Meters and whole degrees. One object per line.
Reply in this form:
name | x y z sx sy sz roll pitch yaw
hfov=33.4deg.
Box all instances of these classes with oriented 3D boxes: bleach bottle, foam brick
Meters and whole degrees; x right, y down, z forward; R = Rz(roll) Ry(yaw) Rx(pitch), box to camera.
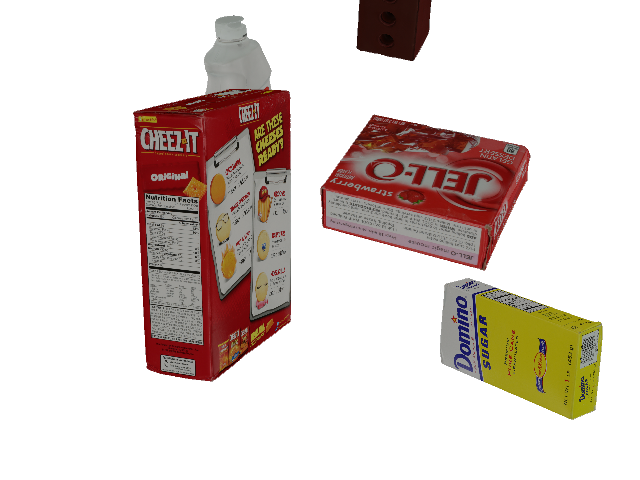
bleach bottle | -0.087 -0.104 1.108 0.068 0.251 0.102 13 31 31
foam brick | 0.063 -0.199 0.894 0.053 0.078 0.051 14 47 13

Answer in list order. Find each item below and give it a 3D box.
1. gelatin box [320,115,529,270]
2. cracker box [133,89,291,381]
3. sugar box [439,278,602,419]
gelatin box | 0.054 -0.028 0.546 0.089 0.030 0.073 14 42 18
cracker box | -0.085 -0.012 0.891 0.072 0.214 0.164 5 15 21
sugar box | 0.198 0.106 1.080 0.048 0.093 0.177 -12 20 -41
